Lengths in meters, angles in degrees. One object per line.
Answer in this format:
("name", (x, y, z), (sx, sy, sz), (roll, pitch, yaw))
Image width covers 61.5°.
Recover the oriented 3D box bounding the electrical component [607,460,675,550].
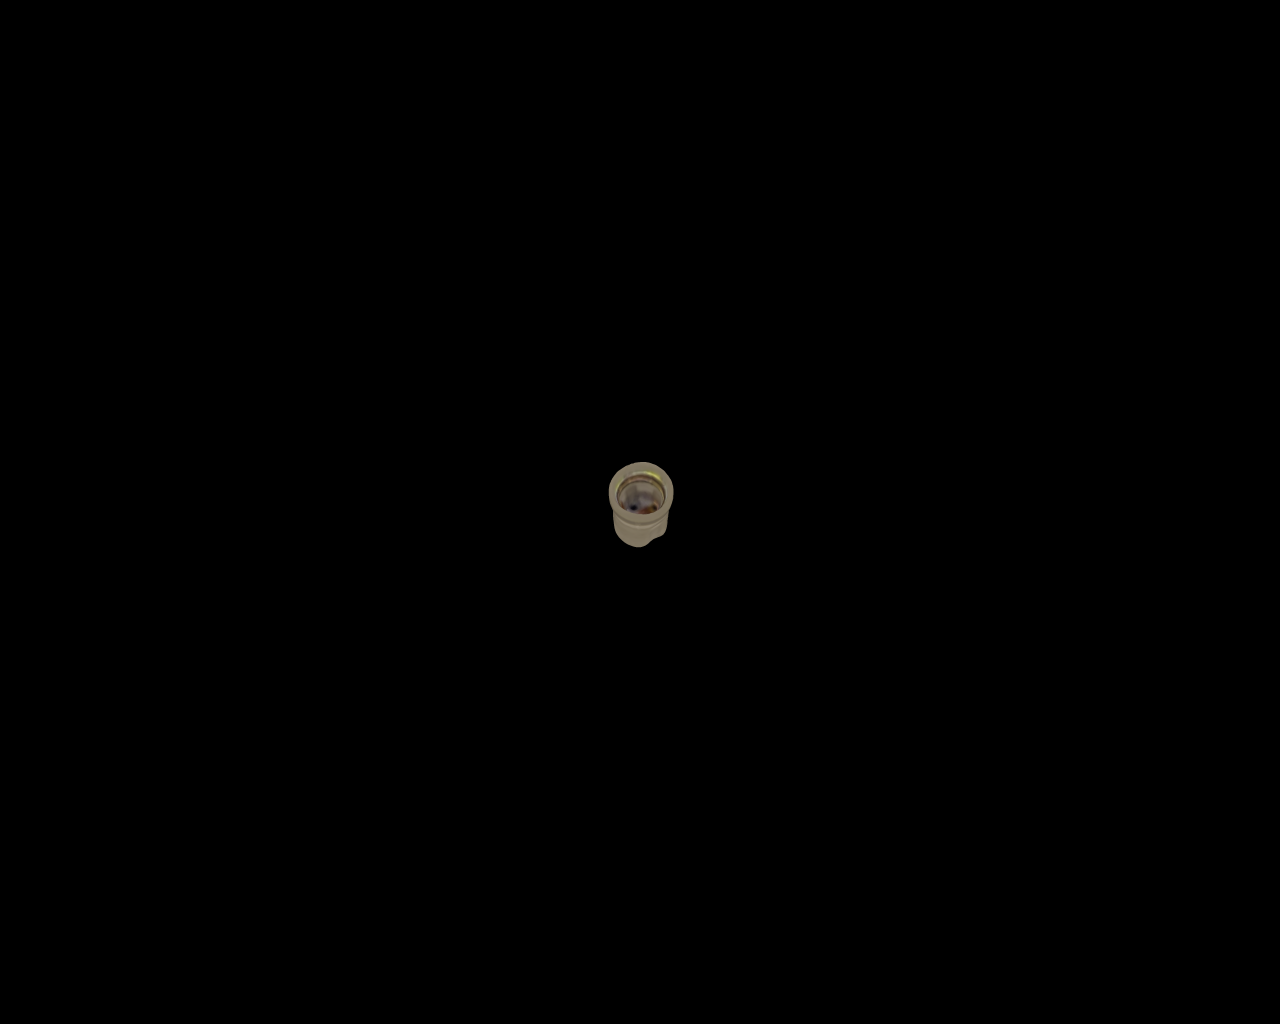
("electrical component", (0.001, -0.003, 0.650), (0.040, 0.040, 0.046), (0, -31, 0))
